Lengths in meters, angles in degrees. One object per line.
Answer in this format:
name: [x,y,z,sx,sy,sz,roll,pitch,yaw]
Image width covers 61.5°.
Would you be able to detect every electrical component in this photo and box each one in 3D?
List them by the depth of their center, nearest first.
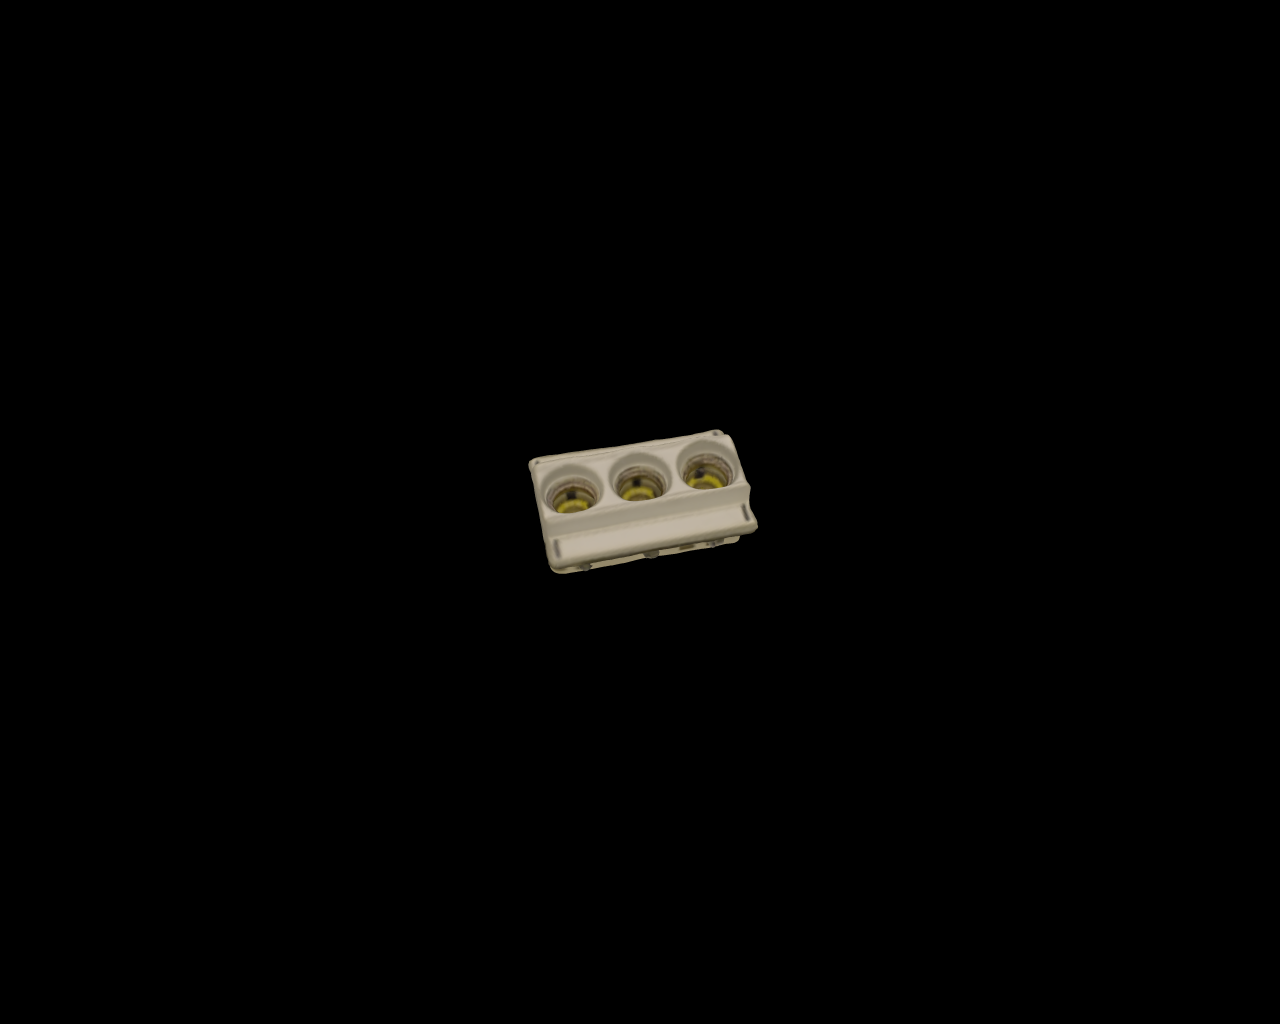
electrical component: [0.001,-0.003,0.650,0.121,0.079,0.063,-10,-36,-8]
